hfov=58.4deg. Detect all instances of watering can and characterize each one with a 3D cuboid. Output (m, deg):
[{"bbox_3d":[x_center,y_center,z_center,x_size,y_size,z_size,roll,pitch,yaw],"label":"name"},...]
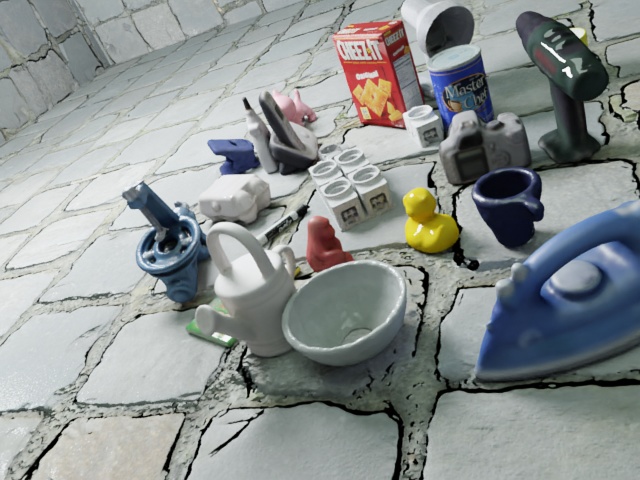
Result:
[{"bbox_3d":[-0.093,0.063,0.770,0.100,0.194,0.173,-10,34,21],"label":"watering can"}]

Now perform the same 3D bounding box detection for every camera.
[{"bbox_3d":[0.274,-0.180,0.984,0.143,0.101,0.137,-14,33,16],"label":"camera"}]

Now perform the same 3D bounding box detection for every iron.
[{"bbox_3d":[0.266,0.046,0.608,0.258,0.142,0.118,-27,31,-5],"label":"iron"}]

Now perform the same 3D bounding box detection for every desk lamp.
[{"bbox_3d":[0.253,-0.427,1.262,0.118,0.214,0.202,-27,31,-6],"label":"desk lamp"}]

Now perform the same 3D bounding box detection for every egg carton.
[{"bbox_3d":[-0.176,-0.083,1.166,0.149,0.069,0.107,3,40,37],"label":"egg carton"}]

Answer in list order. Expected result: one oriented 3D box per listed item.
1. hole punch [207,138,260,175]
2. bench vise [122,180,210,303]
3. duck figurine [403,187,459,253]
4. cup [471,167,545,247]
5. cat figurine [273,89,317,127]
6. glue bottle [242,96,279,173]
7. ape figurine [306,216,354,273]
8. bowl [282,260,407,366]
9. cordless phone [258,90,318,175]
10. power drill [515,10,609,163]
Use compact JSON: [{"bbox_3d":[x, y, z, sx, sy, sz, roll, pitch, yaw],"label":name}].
[{"bbox_3d":[-0.205,-0.209,1.357,0.101,0.091,0.108,-29,32,-8],"label":"hole punch"},{"bbox_3d":[-0.277,-0.022,0.996,0.121,0.220,0.207,-28,31,-7],"label":"bench vise"},{"bbox_3d":[0.159,-0.036,0.857,0.077,0.086,0.104,-29,32,-9],"label":"duck figurine"},{"bbox_3d":[0.266,-0.034,0.773,0.092,0.095,0.117,-28,32,-7],"label":"cup"},{"bbox_3d":[-0.076,-0.325,1.420,0.067,0.118,0.128,1,39,34],"label":"cat figurine"},{"bbox_3d":[-0.135,-0.238,1.275,0.037,0.173,0.078,-17,32,12],"label":"glue bottle"},{"bbox_3d":[0.008,0.003,0.892,0.076,0.092,0.078,-12,33,18],"label":"ape figurine"},{"bbox_3d":[0.040,0.104,0.735,0.167,0.075,0.167,-17,32,11],"label":"bowl"},{"bbox_3d":[-0.075,-0.252,1.243,0.094,0.185,0.147,-18,32,10],"label":"cordless phone"},{"bbox_3d":[0.375,-0.238,0.900,0.075,0.209,0.229,-21,31,5],"label":"power drill"}]
